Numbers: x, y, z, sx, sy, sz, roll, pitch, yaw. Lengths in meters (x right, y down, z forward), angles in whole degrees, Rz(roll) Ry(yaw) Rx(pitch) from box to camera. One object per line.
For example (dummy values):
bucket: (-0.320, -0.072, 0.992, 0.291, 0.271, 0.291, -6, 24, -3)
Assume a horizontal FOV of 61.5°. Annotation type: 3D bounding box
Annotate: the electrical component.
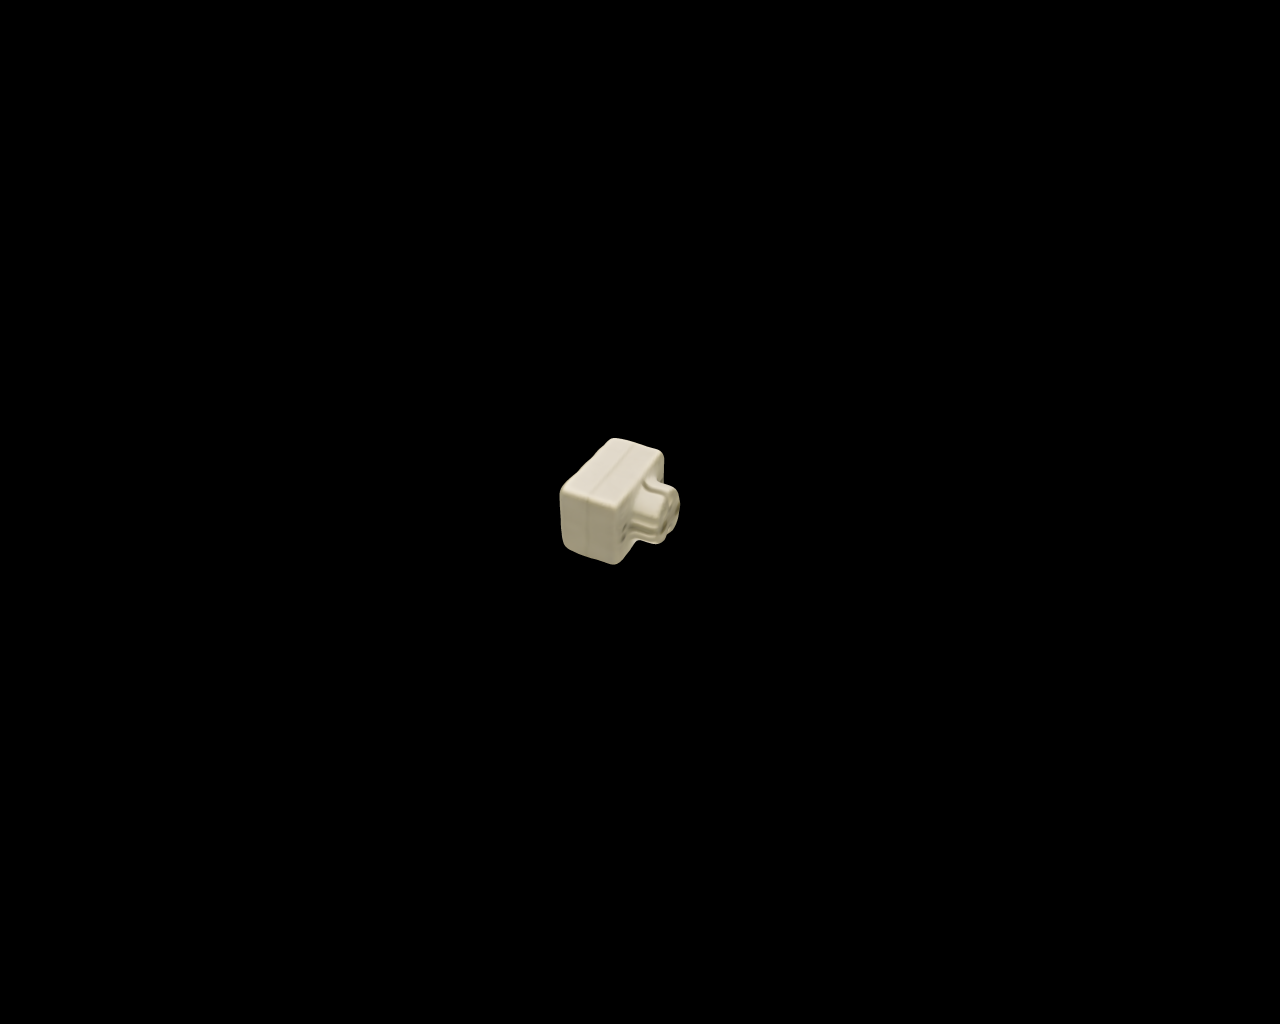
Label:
electrical component: (0.001, -0.003, 0.650, 0.077, 0.047, 0.066, 17, 42, 21)
